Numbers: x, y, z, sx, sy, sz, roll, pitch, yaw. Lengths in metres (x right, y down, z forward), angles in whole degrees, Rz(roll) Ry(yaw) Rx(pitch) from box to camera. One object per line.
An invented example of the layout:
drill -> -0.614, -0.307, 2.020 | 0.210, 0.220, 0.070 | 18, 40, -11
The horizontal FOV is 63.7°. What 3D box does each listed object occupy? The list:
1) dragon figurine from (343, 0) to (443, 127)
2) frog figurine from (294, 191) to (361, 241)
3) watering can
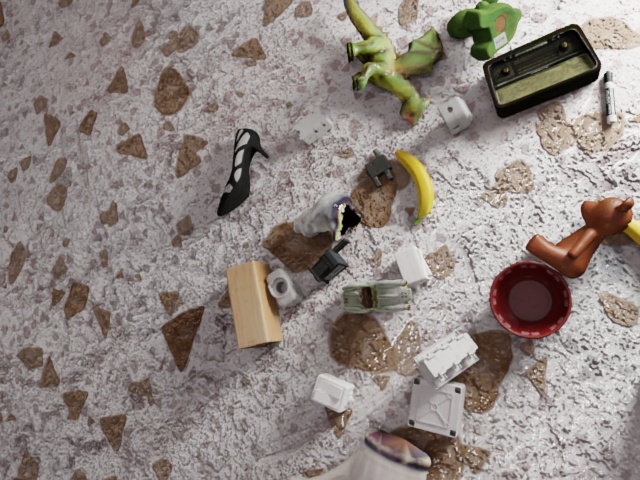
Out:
dragon figurine -> 0.192, -0.488, 1.330 | 0.242, 0.121, 0.414 | -6, 78, 4
frog figurine -> 0.004, -0.065, 1.297 | 0.160, 0.120, 0.140 | 11, 52, 33
watering can -> 0.103, 0.526, 1.133 | 0.349, 0.103, 0.225 | 17, 86, 23
